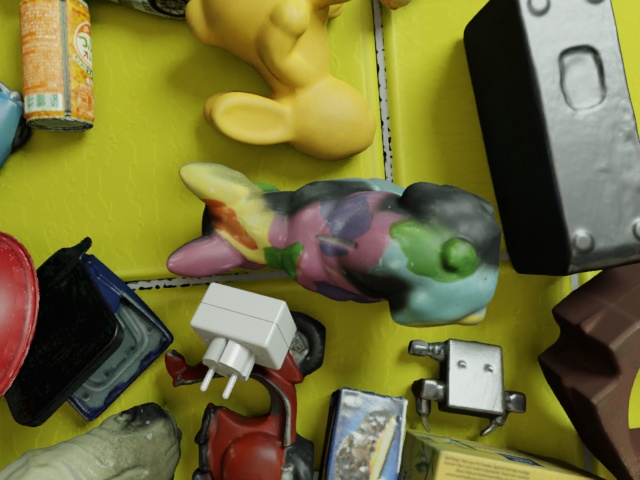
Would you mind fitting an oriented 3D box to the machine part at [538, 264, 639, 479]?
[{"bbox_3d":[0.301,0.103,0.441,0.201,0.087,0.201,-35,109,0],"label":"machine part"}]

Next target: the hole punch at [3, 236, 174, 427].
[{"bbox_3d":[-0.204,0.082,0.455,0.142,0.092,0.116,-45,65,3],"label":"hole punch"}]

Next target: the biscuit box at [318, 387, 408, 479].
[{"bbox_3d":[0.024,0.226,0.434,0.059,0.062,0.202,11,69,-2],"label":"biscuit box"}]

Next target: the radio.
[{"bbox_3d":[0.186,-0.086,0.433,0.073,0.131,0.229,-13,91,0],"label":"radio"}]

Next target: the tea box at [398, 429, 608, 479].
[{"bbox_3d":[0.149,0.227,0.448,0.170,0.068,0.098,17,81,-12],"label":"tea box"}]

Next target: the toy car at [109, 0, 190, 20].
[{"bbox_3d":[-0.177,-0.238,0.459,0.202,0.056,0.073,8,84,-3],"label":"toy car"}]

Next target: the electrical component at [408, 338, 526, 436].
[{"bbox_3d":[0.128,0.131,0.480,0.102,0.045,0.078,3,62,-5],"label":"electrical component"}]

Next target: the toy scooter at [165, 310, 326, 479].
[{"bbox_3d":[-0.068,0.148,0.457,0.135,0.075,0.183,4,87,-2],"label":"toy scooter"}]

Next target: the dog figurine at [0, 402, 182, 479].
[{"bbox_3d":[-0.194,0.228,0.410,0.191,0.121,0.172,-8,79,-18],"label":"dog figurine"}]

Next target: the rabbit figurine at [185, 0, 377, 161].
[{"bbox_3d":[-0.021,-0.136,0.438,0.162,0.122,0.173,-34,111,-7],"label":"rabbit figurine"}]

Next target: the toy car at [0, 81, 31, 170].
[{"bbox_3d":[-0.317,-0.072,0.427,0.109,0.103,0.161,42,89,-14],"label":"toy car"}]

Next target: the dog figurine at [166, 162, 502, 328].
[{"bbox_3d":[-0.001,-0.001,0.412,0.219,0.192,0.108,6,97,-17],"label":"dog figurine"}]

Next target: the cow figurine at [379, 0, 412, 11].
[{"bbox_3d":[0.079,-0.286,0.463,0.098,0.068,0.167,-11,92,-8],"label":"cow figurine"}]
